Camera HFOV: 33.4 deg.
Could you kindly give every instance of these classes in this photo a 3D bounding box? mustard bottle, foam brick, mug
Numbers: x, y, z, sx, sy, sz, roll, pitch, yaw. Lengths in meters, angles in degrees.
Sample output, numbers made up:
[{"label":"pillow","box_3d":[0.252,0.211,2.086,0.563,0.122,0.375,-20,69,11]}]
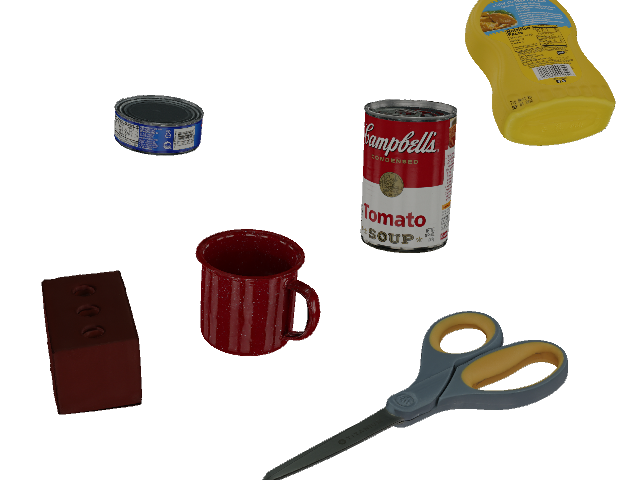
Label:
[{"label":"mustard bottle","box_3d":[0.178,-0.169,0.929,0.096,0.191,0.058,-8,-37,-8]},{"label":"foam brick","box_3d":[-0.145,0.064,0.673,0.053,0.051,0.078,-7,34,-17]},{"label":"mug","box_3d":[-0.052,0.050,0.919,0.117,0.081,0.093,17,29,24]}]

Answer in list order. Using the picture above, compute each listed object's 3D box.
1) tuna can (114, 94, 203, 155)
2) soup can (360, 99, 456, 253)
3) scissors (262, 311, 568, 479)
[{"label":"tuna can","box_3d":[-0.158,-0.112,1.039,0.086,0.034,0.086,6,25,-3]},{"label":"soup can","box_3d":[0.064,-0.049,0.793,0.068,0.102,0.068,1,18,-1]},{"label":"scissors","box_3d":[0.047,0.085,0.623,0.201,0.016,0.096,-12,31,-17]}]
